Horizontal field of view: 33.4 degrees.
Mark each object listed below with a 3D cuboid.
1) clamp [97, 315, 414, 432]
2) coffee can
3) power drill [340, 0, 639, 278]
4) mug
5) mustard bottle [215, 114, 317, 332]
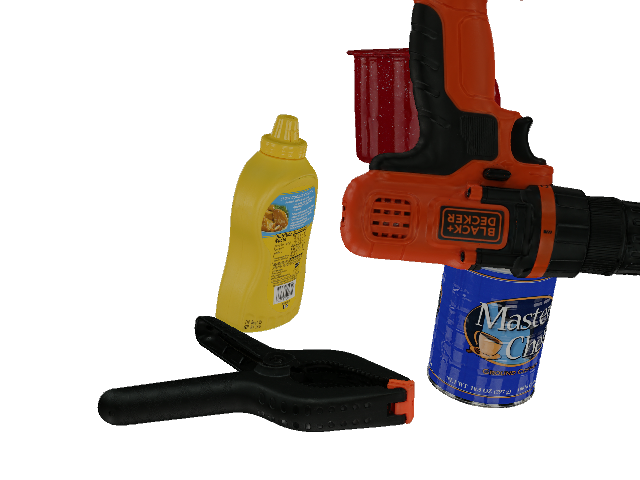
[{"bbox_3d":[-0.034,0.098,0.774,0.210,0.036,0.164,3,19,12],"label":"clamp"},{"bbox_3d":[0.157,0.067,0.977,0.103,0.140,0.103,5,23,-2],"label":"coffee can"},{"bbox_3d":[0.108,-0.074,0.576,0.184,0.188,0.057,4,1,-4],"label":"power drill"},{"bbox_3d":[0.077,-0.098,0.779,0.117,0.081,0.093,6,13,31],"label":"mug"},{"bbox_3d":[-0.043,-0.018,0.956,0.058,0.192,0.096,22,22,31],"label":"mustard bottle"}]
